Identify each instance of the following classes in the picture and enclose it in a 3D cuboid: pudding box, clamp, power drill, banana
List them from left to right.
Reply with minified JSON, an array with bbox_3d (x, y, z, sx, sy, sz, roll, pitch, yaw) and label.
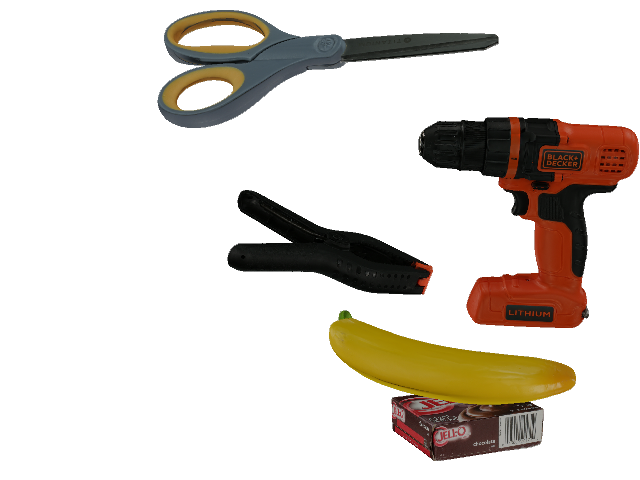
[{"bbox_3d":[0.006,0.015,1.040,0.210,0.036,0.164,19,22,-1],"label":"clamp"},{"bbox_3d":[0.078,0.083,0.759,0.198,0.037,0.069,14,36,33],"label":"banana"},{"bbox_3d":[0.133,0.164,0.976,0.113,0.039,0.090,-3,9,-20],"label":"pudding box"},{"bbox_3d":[0.173,-0.017,0.931,0.184,0.188,0.057,3,27,3],"label":"power drill"}]

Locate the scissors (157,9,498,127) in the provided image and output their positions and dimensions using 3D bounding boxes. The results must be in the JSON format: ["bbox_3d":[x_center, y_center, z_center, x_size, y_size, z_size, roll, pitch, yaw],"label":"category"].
[{"bbox_3d":[-0.009,-0.094,0.608,0.202,0.096,0.016,13,-30,24],"label":"scissors"}]
